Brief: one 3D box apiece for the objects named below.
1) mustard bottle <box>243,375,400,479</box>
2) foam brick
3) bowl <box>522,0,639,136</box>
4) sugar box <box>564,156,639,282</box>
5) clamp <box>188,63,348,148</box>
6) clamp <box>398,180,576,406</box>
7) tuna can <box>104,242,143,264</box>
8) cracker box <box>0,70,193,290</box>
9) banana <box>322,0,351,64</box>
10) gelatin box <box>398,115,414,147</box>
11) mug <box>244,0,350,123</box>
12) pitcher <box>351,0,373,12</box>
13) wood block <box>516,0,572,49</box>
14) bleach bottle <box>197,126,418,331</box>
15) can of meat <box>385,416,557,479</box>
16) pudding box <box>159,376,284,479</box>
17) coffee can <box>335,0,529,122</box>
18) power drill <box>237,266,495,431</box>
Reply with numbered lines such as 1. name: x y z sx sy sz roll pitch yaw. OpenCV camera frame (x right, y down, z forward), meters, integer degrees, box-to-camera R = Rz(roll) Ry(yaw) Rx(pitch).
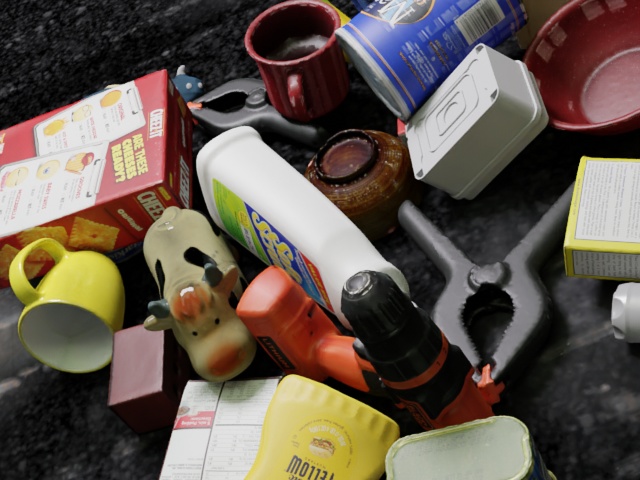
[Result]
1. mustard bottle: -0.023 0.198 0.746 0.096 0.058 0.191 25 71 4
2. foam brick: -0.143 0.116 0.904 0.051 0.053 0.078 -18 47 13
3. bowl: 0.253 -0.144 0.904 0.162 0.055 0.162 -22 48 26
4. sugar box: 0.274 -0.013 0.782 0.176 0.048 0.093 6 54 19
5. clamp: -0.054 -0.129 1.083 0.172 0.039 0.120 -12 42 15
6. clamp: 0.126 0.034 0.841 0.165 0.036 0.210 -3 49 25
7. tuna can: -0.205 -0.018 1.069 0.086 0.033 0.086 -15 46 16
8. cracker box: -0.231 -0.058 1.042 0.214 0.072 0.164 -18 47 13
9. banana: 0.071 -0.191 1.045 0.198 0.070 0.037 21 51 18
10. gelatin box: 0.117 -0.125 0.992 0.089 0.030 0.073 -15 45 17
11. mug: -0.017 -0.162 1.019 0.093 0.081 0.117 -10 49 8
12. pitcher: 0.134 -0.326 1.085 0.242 0.149 0.145 -45 38 -18
13. wood block: 0.204 -0.281 0.956 0.090 0.206 0.090 1 52 29
14. bleach bottle: -0.006 0.001 0.891 0.068 0.102 0.251 -32 45 -22
15. can of meat: 0.102 0.164 0.705 0.102 0.084 0.057 -16 46 15
16. pudding box: -0.072 0.163 0.833 0.090 0.039 0.113 -5 53 22
17. coffee can: 0.098 -0.189 0.951 0.140 0.102 0.103 -39 44 2
18. power drill: 0.023 0.074 0.771 0.188 0.184 0.057 17 60 49
